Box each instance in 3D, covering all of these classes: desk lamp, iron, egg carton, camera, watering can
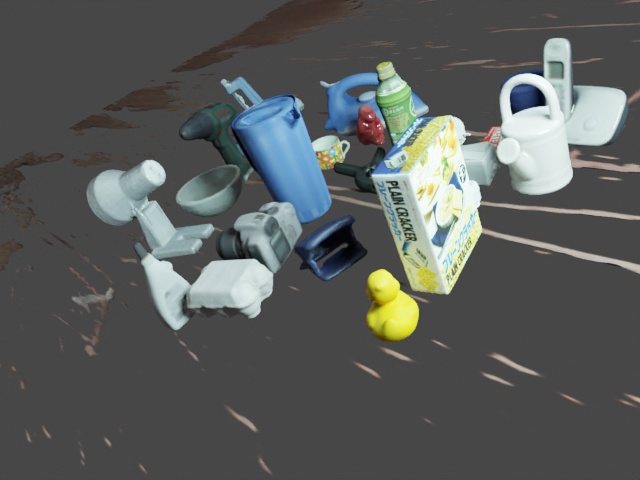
[{"bbox_3d":[-0.372,-0.069,1.245,0.202,0.214,0.118,-8,35,25],"label":"desk lamp"},{"bbox_3d":[0.126,-0.353,1.412,0.257,0.142,0.119,-9,34,24],"label":"iron"},{"bbox_3d":[-0.157,0.086,1.002,0.150,0.069,0.107,-5,36,29],"label":"egg carton"},{"bbox_3d":[-0.126,-0.011,1.099,0.136,0.101,0.143,-4,36,30],"label":"camera"},{"bbox_3d":[0.347,-0.175,0.936,0.100,0.194,0.173,-7,35,26],"label":"watering can"}]

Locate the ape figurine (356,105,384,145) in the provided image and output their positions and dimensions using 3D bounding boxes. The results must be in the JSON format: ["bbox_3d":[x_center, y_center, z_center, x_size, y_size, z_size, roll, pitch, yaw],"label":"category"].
[{"bbox_3d":[0.115,-0.273,1.345,0.075,0.092,0.078,11,46,44],"label":"ape figurine"}]

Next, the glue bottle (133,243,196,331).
[{"bbox_3d":[-0.276,0.074,1.000,0.037,0.173,0.078,7,43,41],"label":"glue bottle"}]

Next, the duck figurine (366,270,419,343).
[{"bbox_3d":[0.094,0.086,0.814,0.077,0.086,0.104,-17,31,11],"label":"duck figurine"}]

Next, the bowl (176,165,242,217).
[{"bbox_3d":[-0.249,-0.104,1.352,0.167,0.075,0.167,-17,31,11],"label":"bowl"}]

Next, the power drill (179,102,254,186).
[{"bbox_3d":[-0.248,-0.236,1.422,0.075,0.209,0.230,-10,34,23],"label":"power drill"}]

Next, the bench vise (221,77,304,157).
[{"bbox_3d":[-0.158,-0.350,1.524,0.207,0.220,0.121,-30,31,-9],"label":"bench vise"}]

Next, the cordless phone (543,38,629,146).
[{"bbox_3d":[0.455,-0.260,1.003,0.094,0.185,0.147,-39,34,-23],"label":"cordless phone"}]

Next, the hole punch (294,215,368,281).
[{"bbox_3d":[0.009,0.004,0.994,0.109,0.091,0.100,-34,32,-16],"label":"hole punch"}]

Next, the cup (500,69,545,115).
[{"bbox_3d":[0.428,-0.281,1.141,0.117,0.095,0.092,-1,38,34],"label":"cup"}]
